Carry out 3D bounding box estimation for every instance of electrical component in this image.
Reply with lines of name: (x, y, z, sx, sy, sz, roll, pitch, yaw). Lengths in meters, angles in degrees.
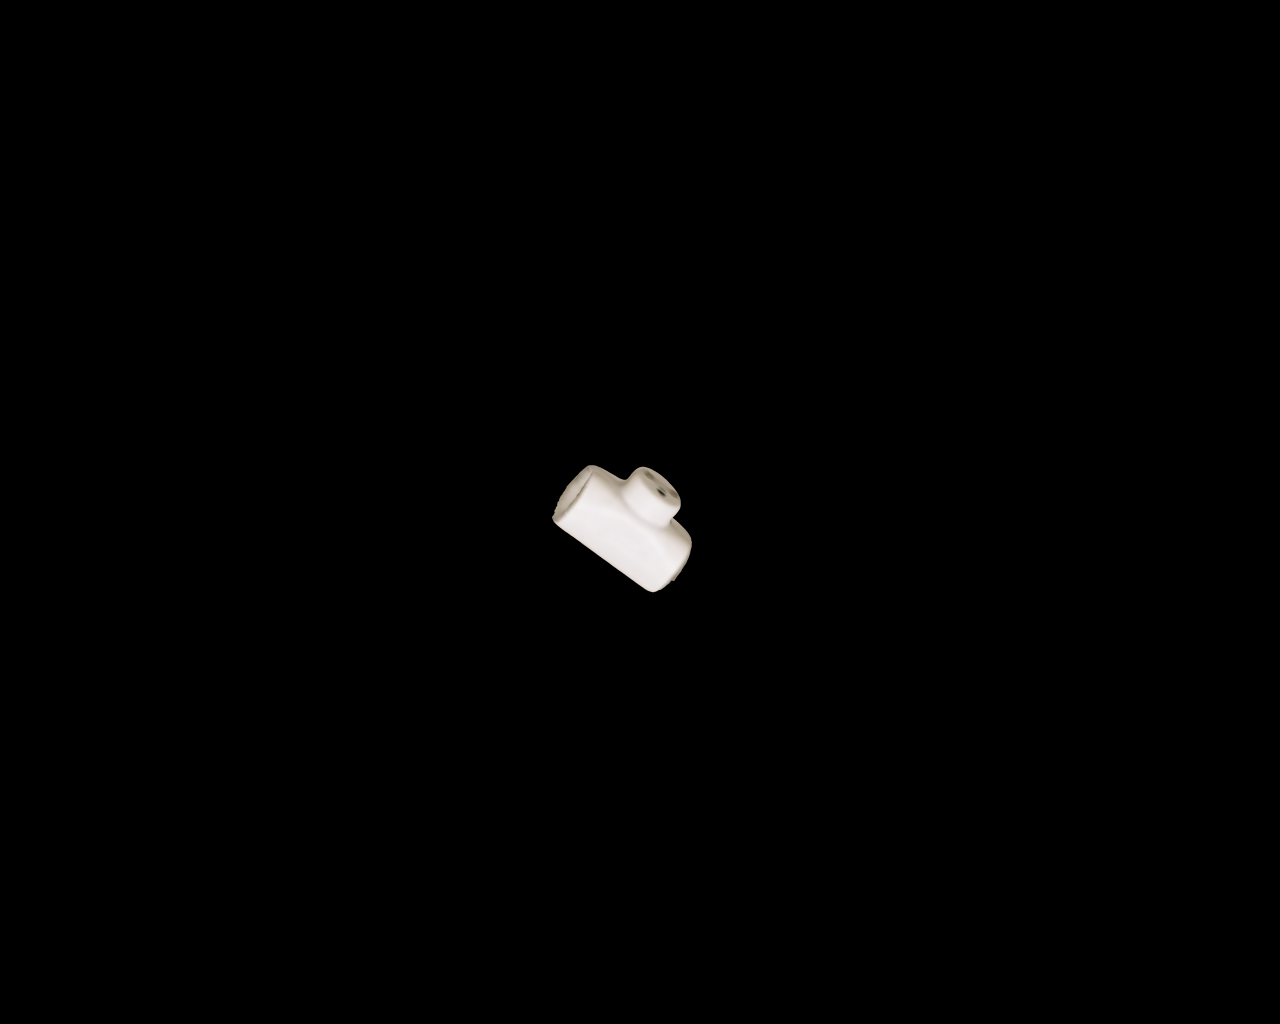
electrical component: (0.001, -0.003, 0.650, 0.077, 0.079, 0.044, 37, 19, -15)
